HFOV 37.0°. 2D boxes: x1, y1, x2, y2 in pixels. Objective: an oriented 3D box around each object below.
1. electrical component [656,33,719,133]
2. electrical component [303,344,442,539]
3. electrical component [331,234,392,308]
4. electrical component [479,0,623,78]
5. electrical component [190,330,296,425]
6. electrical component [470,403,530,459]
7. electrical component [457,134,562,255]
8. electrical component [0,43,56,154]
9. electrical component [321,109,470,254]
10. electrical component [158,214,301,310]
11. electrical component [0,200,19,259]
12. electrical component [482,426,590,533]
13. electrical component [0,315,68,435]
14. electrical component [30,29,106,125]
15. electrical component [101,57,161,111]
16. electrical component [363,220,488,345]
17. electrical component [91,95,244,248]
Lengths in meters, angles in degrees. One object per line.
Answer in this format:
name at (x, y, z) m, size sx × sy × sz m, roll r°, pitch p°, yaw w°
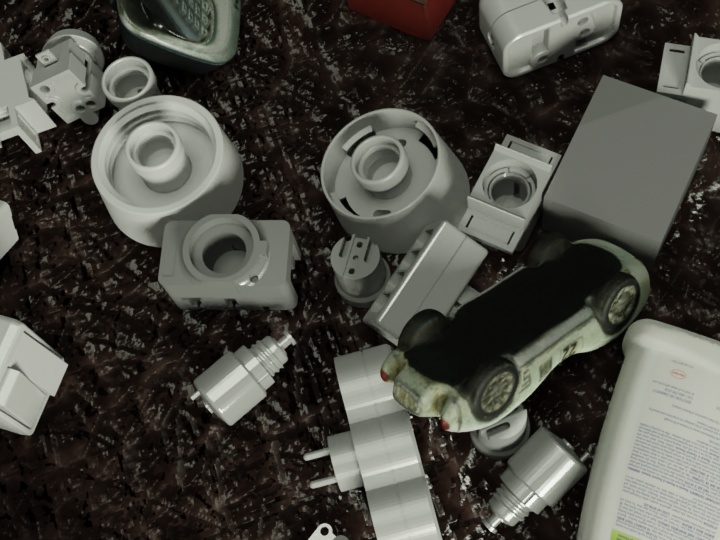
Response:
electrical component at (0.253, -0.130, 0.763) m, size 0.081 × 0.063 × 0.042 m, roll 11°, pitch 70°, yaw 11°
electrical component at (0.001, 0.121, 0.696) m, size 0.074 × 0.052 × 0.138 m, roll -15°, pitch 66°, yaw 1°
electrical component at (0.000, 0.000, 0.750) m, size 0.040 × 0.046 × 0.040 m, roll -3°, pitch 66°, yaw 8°
electrical component at (0.140, -0.195, 0.810) m, size 0.095 × 0.053 × 0.059 m, roll -22°, pitch 67°, yaw -2°
electrical component at (-0.077, 0.071, 0.734) m, size 0.078 × 0.040 × 0.040 m, roll -40°, pitch 69°, yaw -10°
electrical component at (0.091, 0.098, 0.698) m, size 0.040 × 0.046 × 0.040 m, roll -3°, pitch 67°, yaw 6°
electrical component at (0.104, -0.048, 0.748) m, size 0.042 × 0.063 × 0.081 m, roll 25°, pitch 73°, yaw 15°
electrical component at (-0.280, -0.130, 0.842) m, size 0.064 × 0.042 × 0.081 m, roll -19°, pitch 66°, yaw 1°
electrical component at (0.024, -0.065, 0.778) m, size 0.099 × 0.064 × 0.099 m, roll -9°, pitch 63°, yaw 18°
electrical component at (-0.091, -0.005, 0.758) m, size 0.089 × 0.055 × 0.050 m, roll 0°, pitch 68°, yaw 7°
electrical component at (-0.322, -0.035, 0.794) m, size 0.121 × 0.078 × 0.063 m, roll 18°, pitch 49°, yaw 14°
electrical component at (0.109, 0.135, 0.684) m, size 0.078 × 0.040 × 0.040 m, roll -46°, pitch 69°, yaw 3°
electrical component at (-0.247, 0.067, 0.725) m, size 0.061 × 0.096 × 0.061 m, roll 14°, pitch 70°, yaw 12°
electrical component at (-0.225, -0.154, 0.837) m, size 0.048 × 0.066 × 0.055 m, roll -20°, pitch 50°, yaw 19°
electrical component at (-0.173, -0.135, 0.828) m, size 0.040 × 0.046 × 0.040 m, roll -2°, pitch 68°, yaw 6°
electrical component at (0.059, 0.022, 0.732) m, size 0.076 × 0.047 × 0.083 m, roll 35°, pitch 82°, yaw -9°
electrical component at (-0.145, -0.077, 0.793) m, size 0.108 × 0.060 × 0.108 m, roll -3°, pitch 67°, yaw 6°
